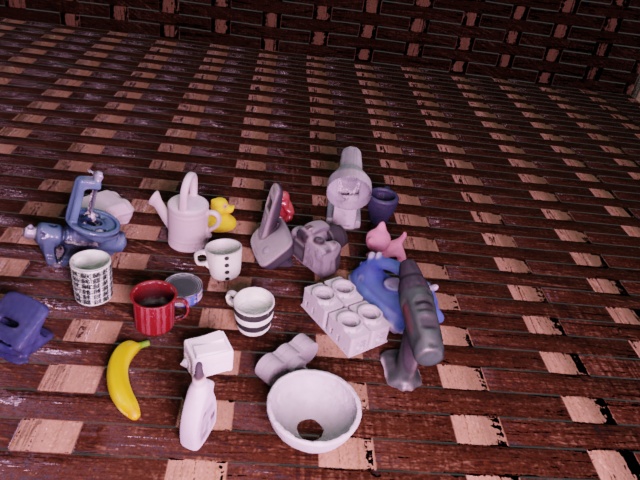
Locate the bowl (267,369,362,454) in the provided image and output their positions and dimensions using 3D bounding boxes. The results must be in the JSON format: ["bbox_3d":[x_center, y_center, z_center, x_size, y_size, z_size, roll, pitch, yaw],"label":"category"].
[{"bbox_3d":[-0.013,0.311,1.002,0.167,0.075,0.167,6,33,-4],"label":"bowl"}]

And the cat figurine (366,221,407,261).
[{"bbox_3d":[0.166,0.008,1.465,0.128,0.118,0.067,-7,36,-23],"label":"cat figurine"}]

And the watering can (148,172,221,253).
[{"bbox_3d":[-0.330,-0.075,1.401,0.173,0.194,0.100,-1,34,-15],"label":"watering can"}]

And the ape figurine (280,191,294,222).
[{"bbox_3d":[-0.105,-0.093,1.576,0.077,0.092,0.076,21,35,18],"label":"ape figurine"}]

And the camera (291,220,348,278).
[{"bbox_3d":[0.013,0.005,1.448,0.137,0.101,0.142,-18,42,-35],"label":"camera"}]

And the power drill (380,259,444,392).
[{"bbox_3d":[0.177,0.180,1.124,0.076,0.208,0.229,2,34,-10],"label":"power drill"}]

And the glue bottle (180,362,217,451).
[{"bbox_3d":[-0.198,0.263,0.940,0.037,0.173,0.078,17,34,12],"label":"glue bottle"}]

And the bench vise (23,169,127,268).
[{"bbox_3d":[-0.544,-0.045,1.281,0.208,0.220,0.121,-23,45,-39],"label":"bench vise"}]

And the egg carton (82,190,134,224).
[{"bbox_3d":[-0.557,-0.070,1.454,0.107,0.069,0.151,30,39,29],"label":"egg carton"}]

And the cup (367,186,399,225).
[{"bbox_3d":[0.177,-0.097,1.647,0.091,0.095,0.118,14,34,9],"label":"cup"}]

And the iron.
[{"bbox_3d":[0.163,0.100,1.303,0.119,0.141,0.257,-22,44,-38],"label":"iron"}]

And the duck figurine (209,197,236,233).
[{"bbox_3d":[-0.272,-0.073,1.511,0.105,0.086,0.077,2,34,-10],"label":"duck figurine"}]

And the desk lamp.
[{"bbox_3d":[0.073,-0.135,1.572,0.118,0.213,0.203,7,33,-2],"label":"desk lamp"}]

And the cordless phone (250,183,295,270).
[{"bbox_3d":[-0.111,-0.033,1.399,0.094,0.185,0.147,-6,36,-21],"label":"cordless phone"}]

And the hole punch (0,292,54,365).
[{"bbox_3d":[-0.571,0.164,1.076,0.108,0.091,0.101,18,34,14],"label":"hole punch"}]
